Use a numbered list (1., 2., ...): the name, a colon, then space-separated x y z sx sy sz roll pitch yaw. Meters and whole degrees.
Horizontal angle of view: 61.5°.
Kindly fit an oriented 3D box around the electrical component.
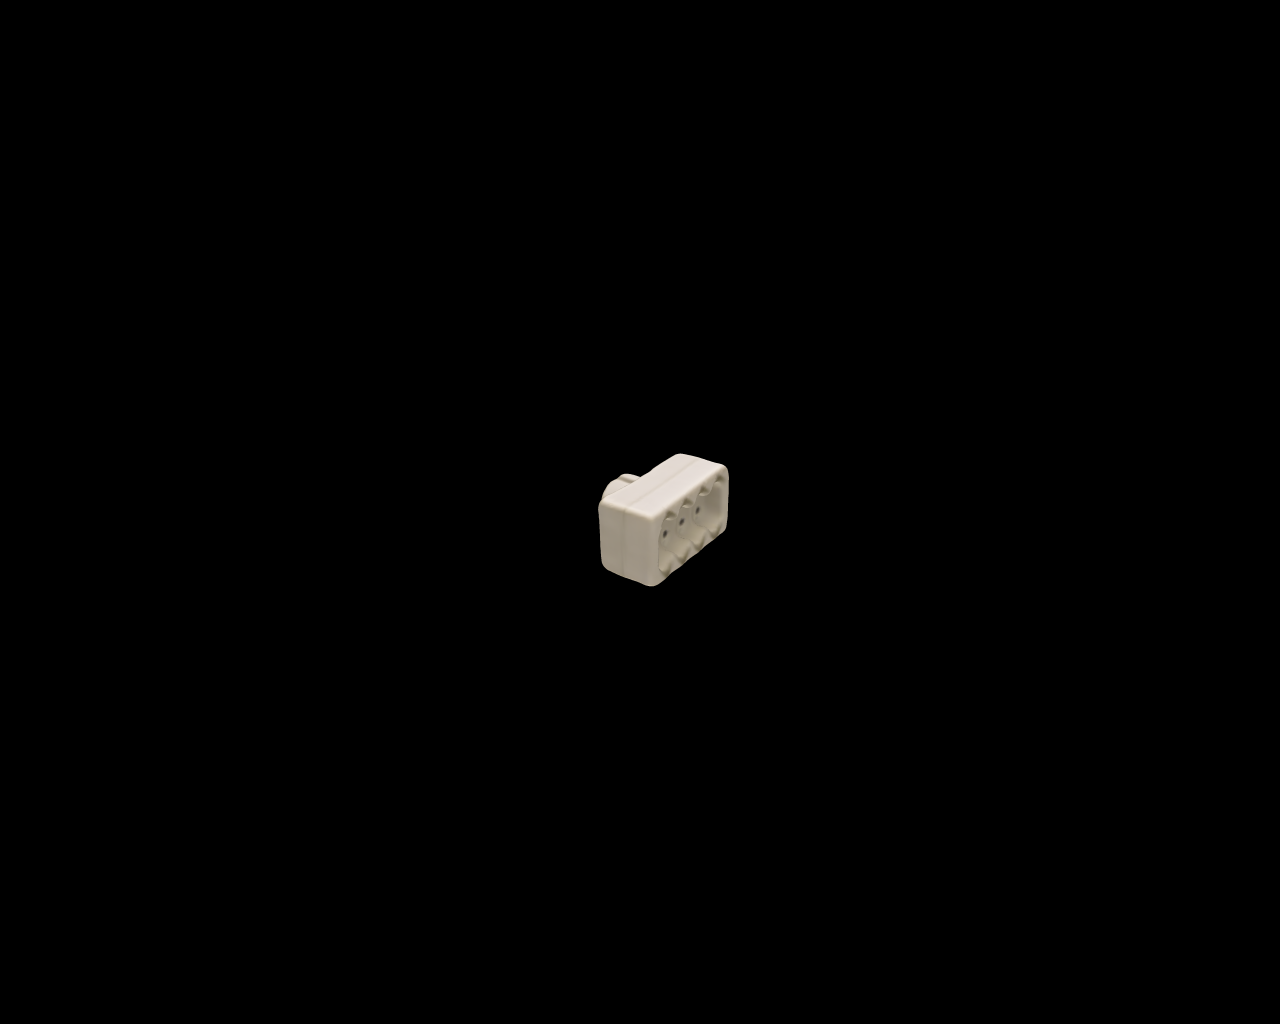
1. electrical component: 0.001 -0.003 0.650 0.076 0.047 0.083 20 35 31
